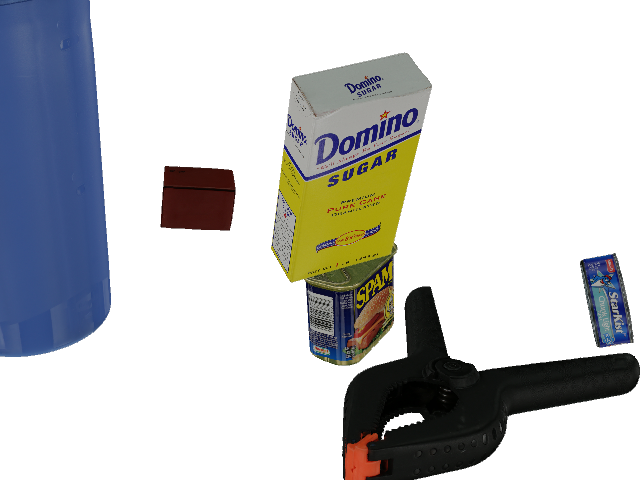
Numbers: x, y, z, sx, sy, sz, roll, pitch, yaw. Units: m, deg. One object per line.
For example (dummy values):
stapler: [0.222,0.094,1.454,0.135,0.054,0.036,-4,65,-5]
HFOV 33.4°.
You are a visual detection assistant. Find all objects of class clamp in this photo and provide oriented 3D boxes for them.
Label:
clamp: [0.072,0.086,0.643,0.165,0.036,0.209,21,30,39]

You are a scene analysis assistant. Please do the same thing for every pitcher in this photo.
pitcher: [-0.207,-0.047,0.674,0.149,0.243,0.145,-6,27,-9]

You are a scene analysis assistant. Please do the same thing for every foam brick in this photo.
foam brick: [-0.134,-0.046,1.164,0.078,0.051,0.053,3,28,-8]

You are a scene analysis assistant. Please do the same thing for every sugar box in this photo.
sugar box: [0.019,-0.049,0.785,0.093,0.048,0.176,-16,-35,-21]

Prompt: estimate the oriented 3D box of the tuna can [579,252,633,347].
tuna can: [0.268,0.056,0.999,0.034,0.086,0.086,-11,-2,12]

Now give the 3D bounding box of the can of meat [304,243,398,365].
can of meat: [0.029,0.054,0.975,0.058,0.084,0.101,13,30,28]
